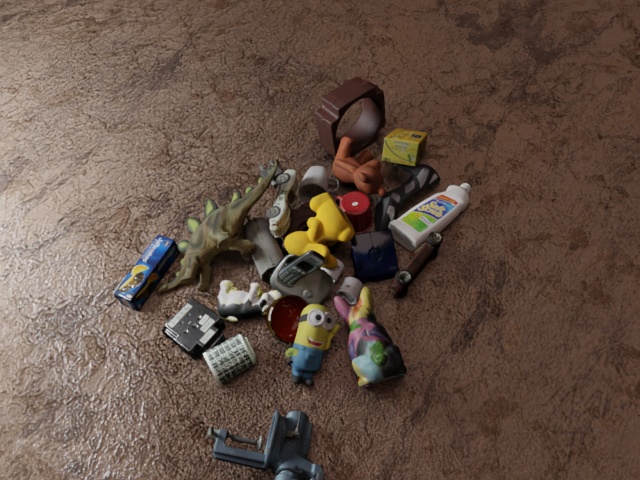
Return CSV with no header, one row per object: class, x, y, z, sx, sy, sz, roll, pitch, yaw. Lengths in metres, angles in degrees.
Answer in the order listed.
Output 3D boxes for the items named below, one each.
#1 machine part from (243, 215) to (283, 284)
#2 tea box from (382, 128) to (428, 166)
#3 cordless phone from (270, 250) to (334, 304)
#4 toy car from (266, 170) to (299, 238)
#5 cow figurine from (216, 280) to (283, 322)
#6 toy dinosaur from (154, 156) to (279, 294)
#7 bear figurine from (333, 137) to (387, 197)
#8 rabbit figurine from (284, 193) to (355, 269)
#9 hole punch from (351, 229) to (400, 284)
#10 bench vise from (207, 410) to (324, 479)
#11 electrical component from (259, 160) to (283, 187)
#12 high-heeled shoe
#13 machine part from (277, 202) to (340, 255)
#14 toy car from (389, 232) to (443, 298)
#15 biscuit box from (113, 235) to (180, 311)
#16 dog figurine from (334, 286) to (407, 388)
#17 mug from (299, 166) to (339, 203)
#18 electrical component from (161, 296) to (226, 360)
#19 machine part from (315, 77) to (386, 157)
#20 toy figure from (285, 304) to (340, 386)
machine part,-0.142,0.026,1.399,0.079,0.079,0.243,-22,55,-8
tea box,0.241,-0.263,1.508,0.098,0.068,0.169,11,22,14
cordless phone,-0.018,0.080,1.260,0.146,0.184,0.089,33,55,-18
toy car,-0.095,-0.097,1.409,0.056,0.073,0.202,4,55,12
cow figurine,-0.169,0.157,1.316,0.168,0.068,0.098,4,61,14
toy dinosaur,-0.256,-0.026,1.388,0.471,0.105,0.199,-40,49,4
bear figurine,0.117,-0.196,1.461,0.132,0.120,0.196,-61,30,-3
rabbit figurine,-0.003,-0.004,1.332,0.173,0.121,0.162,-28,62,7
hole punch,0.136,0.039,1.349,0.142,0.092,0.116,-9,58,-4
bench vise,-0.113,0.432,1.071,0.241,0.128,0.224,14,49,-4
electrical component,-0.140,-0.196,1.588,0.063,0.021,0.094,-28,56,-13
high-heeled shoe,0.240,-0.102,1.462,0.145,0.086,0.248,22,76,-14
machine part,-0.028,-0.018,1.428,0.179,0.056,0.179,-3,56,5
toy car,0.237,0.057,1.319,0.053,0.089,0.202,32,66,22
biscuit box,-0.450,0.082,1.409,0.059,0.062,0.203,18,60,18
dog figurine,0.102,0.208,1.184,0.108,0.191,0.219,-21,70,0
mug,0.000,-0.161,1.511,0.110,0.080,0.107,-3,45,10
electrical component,-0.296,0.219,1.296,0.134,0.058,0.115,32,66,25
machine part,0.089,-0.352,1.558,0.201,0.200,0.087,-36,56,-17
toy figure,-0.025,0.233,1.217,0.089,0.082,0.180,9,80,47
